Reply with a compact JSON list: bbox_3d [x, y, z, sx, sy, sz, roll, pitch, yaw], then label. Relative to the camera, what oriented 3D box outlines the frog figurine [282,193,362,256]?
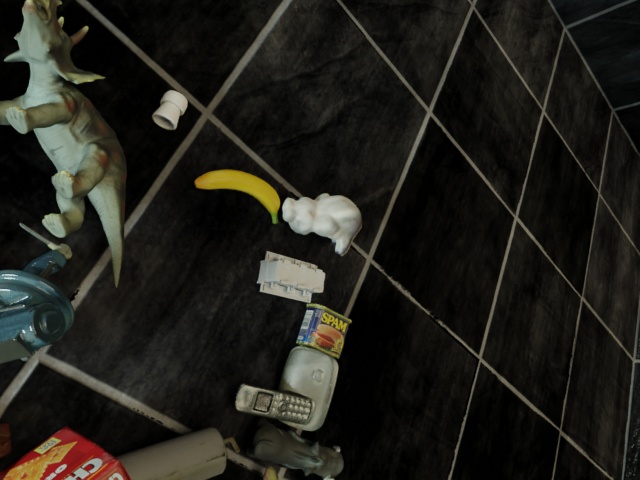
[{"bbox_3d":[0.003,-0.053,1.062,0.158,0.121,0.140,37,28,-20],"label":"frog figurine"}]

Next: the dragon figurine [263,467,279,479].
[{"bbox_3d":[-0.126,0.622,0.842,0.244,0.121,0.413,-12,81,-33],"label":"dragon figurine"}]
